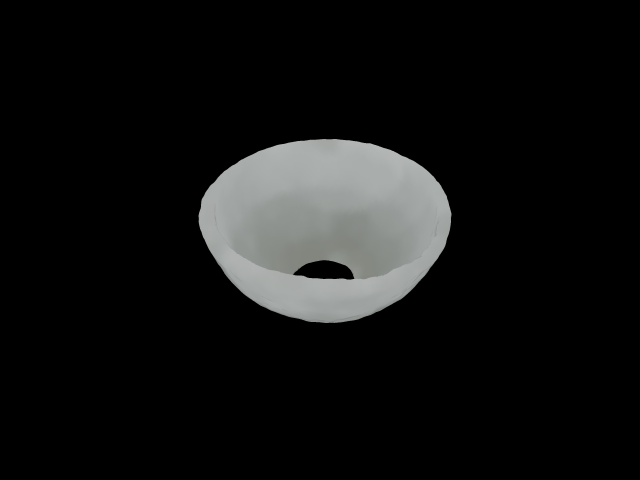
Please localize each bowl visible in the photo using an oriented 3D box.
[{"bbox_3d":[0.004,0.001,0.400,0.167,0.075,0.167,0,40,0],"label":"bowl"}]
